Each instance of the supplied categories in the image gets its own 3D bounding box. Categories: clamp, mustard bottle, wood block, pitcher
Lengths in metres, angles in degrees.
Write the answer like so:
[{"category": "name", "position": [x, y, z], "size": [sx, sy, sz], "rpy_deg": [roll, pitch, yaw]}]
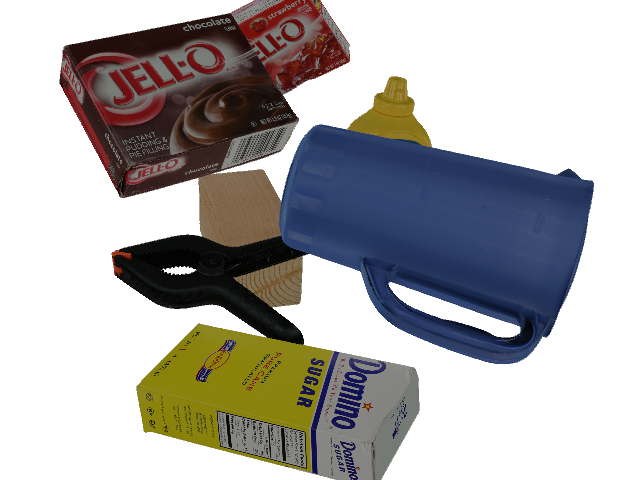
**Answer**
[{"category": "clamp", "position": [-0.098, 0.039, 1.019], "size": [0.210, 0.036, 0.164], "rpy_deg": [2, 37, 1]}, {"category": "mustard bottle", "position": [0.065, -0.075, 1.100], "size": [0.096, 0.192, 0.058], "rpy_deg": [1, 25, -15]}, {"category": "wood block", "position": [-0.091, -0.005, 1.335], "size": [0.090, 0.090, 0.206], "rpy_deg": [-6, 29, -14]}, {"category": "pitcher", "position": [0.091, -0.007, 0.878], "size": [0.243, 0.145, 0.149], "rpy_deg": [16, 18, 9]}]

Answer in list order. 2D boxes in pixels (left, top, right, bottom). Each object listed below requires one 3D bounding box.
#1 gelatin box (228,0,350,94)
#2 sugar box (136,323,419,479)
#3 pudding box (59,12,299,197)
[{"category": "gelatin box", "position": [-0.032, -0.155, 0.839], "size": [0.089, 0.030, 0.073], "rpy_deg": [-23, -52, 19]}, {"category": "sugar box", "position": [-0.028, 0.110, 0.741], "size": [0.176, 0.048, 0.093], "rpy_deg": [7, 29, 22]}, {"category": "pudding box", "position": [-0.083, -0.081, 0.625], "size": [0.113, 0.090, 0.039], "rpy_deg": [-18, -25, -31]}]
